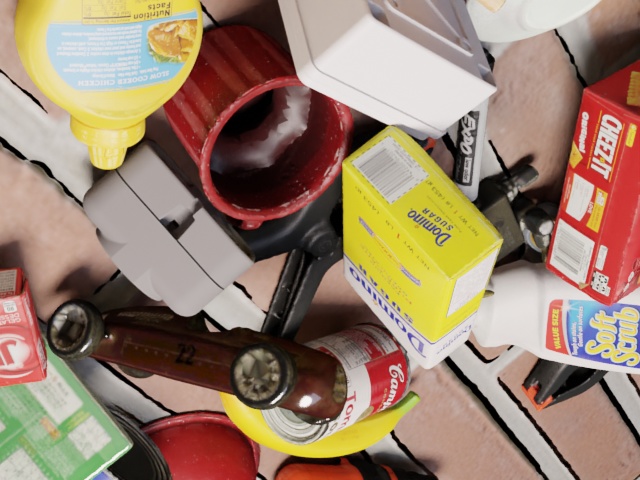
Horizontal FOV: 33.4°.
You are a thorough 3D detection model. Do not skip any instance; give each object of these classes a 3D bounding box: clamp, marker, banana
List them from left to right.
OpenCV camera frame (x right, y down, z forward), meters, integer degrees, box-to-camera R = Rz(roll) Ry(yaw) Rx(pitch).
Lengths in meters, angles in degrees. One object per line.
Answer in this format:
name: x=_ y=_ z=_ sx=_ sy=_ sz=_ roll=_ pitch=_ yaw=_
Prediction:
banana: x=-0.009 y=0.141 z=0.847 sx=0.197 sy=0.037 sz=0.070 roll=11 pitch=104 yaw=-39
clamp: x=-0.005 y=0.001 z=0.729 sx=0.210 sy=0.036 sz=0.164 roll=-38 pitch=143 yaw=-1
marker: x=0.107 y=-0.079 z=0.746 sx=0.020 sy=0.020 sz=0.121 roll=-17 pitch=133 yaw=-20
clamp: x=0.257 y=0.089 z=0.968 sx=0.171 sy=0.039 sz=0.120 roll=-35 pitch=135 yaw=-2

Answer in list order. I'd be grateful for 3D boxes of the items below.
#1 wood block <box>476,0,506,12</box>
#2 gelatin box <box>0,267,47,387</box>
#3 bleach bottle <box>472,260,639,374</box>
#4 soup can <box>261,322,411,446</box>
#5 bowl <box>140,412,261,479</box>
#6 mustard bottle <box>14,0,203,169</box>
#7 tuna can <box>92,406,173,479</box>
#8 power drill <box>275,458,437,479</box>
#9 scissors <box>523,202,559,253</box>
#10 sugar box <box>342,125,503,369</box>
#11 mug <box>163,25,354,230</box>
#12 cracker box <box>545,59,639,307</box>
wood block: x=0.023 y=-0.209 z=0.501 sx=0.205 sy=0.091 sz=0.090 roll=29 pitch=109 yaw=-31
gelatin box: x=-0.212 y=0.057 z=0.631 sx=0.089 sy=0.030 sz=0.073 roll=-7 pitch=131 yaw=-6
bleach bottle: x=0.219 y=0.066 z=0.880 sx=0.250 sy=0.068 sz=0.103 roll=3 pitch=124 yaw=-14
soup can: x=0.011 y=0.103 z=0.780 sx=0.102 sy=0.069 sz=0.069 roll=-14 pitch=135 yaw=-51
bowl: x=-0.110 y=0.210 z=0.824 sx=0.162 sy=0.055 sz=0.162 roll=-17 pitch=133 yaw=-20
mustard bottle: x=-0.107 y=-0.120 z=0.546 sx=0.096 sy=0.058 sz=0.192 roll=-12 pitch=131 yaw=-28
tuna can: x=-0.144 y=0.155 z=0.734 sx=0.034 sy=0.086 sz=0.086 roll=-45 pitch=136 yaw=9
power drill: x=0.008 y=0.276 z=0.955 sx=0.184 sy=0.057 sz=0.188 roll=14 pitch=114 yaw=-36
scissors: x=0.249 y=-0.019 z=0.890 sx=0.201 sy=0.016 sz=0.096 roll=4 pitch=123 yaw=-35
sugar box: x=0.055 y=0.012 z=0.649 sx=0.048 sy=0.093 sz=0.176 roll=-35 pitch=160 yaw=-15
mug: x=-0.042 y=-0.062 z=0.620 sx=0.093 sy=0.082 sz=0.117 roll=-11 pitch=131 yaw=-25
cracker box: x=0.273 y=-0.066 z=0.794 sx=0.213 sy=0.072 sz=0.164 roll=-27 pitch=138 yaw=-30
